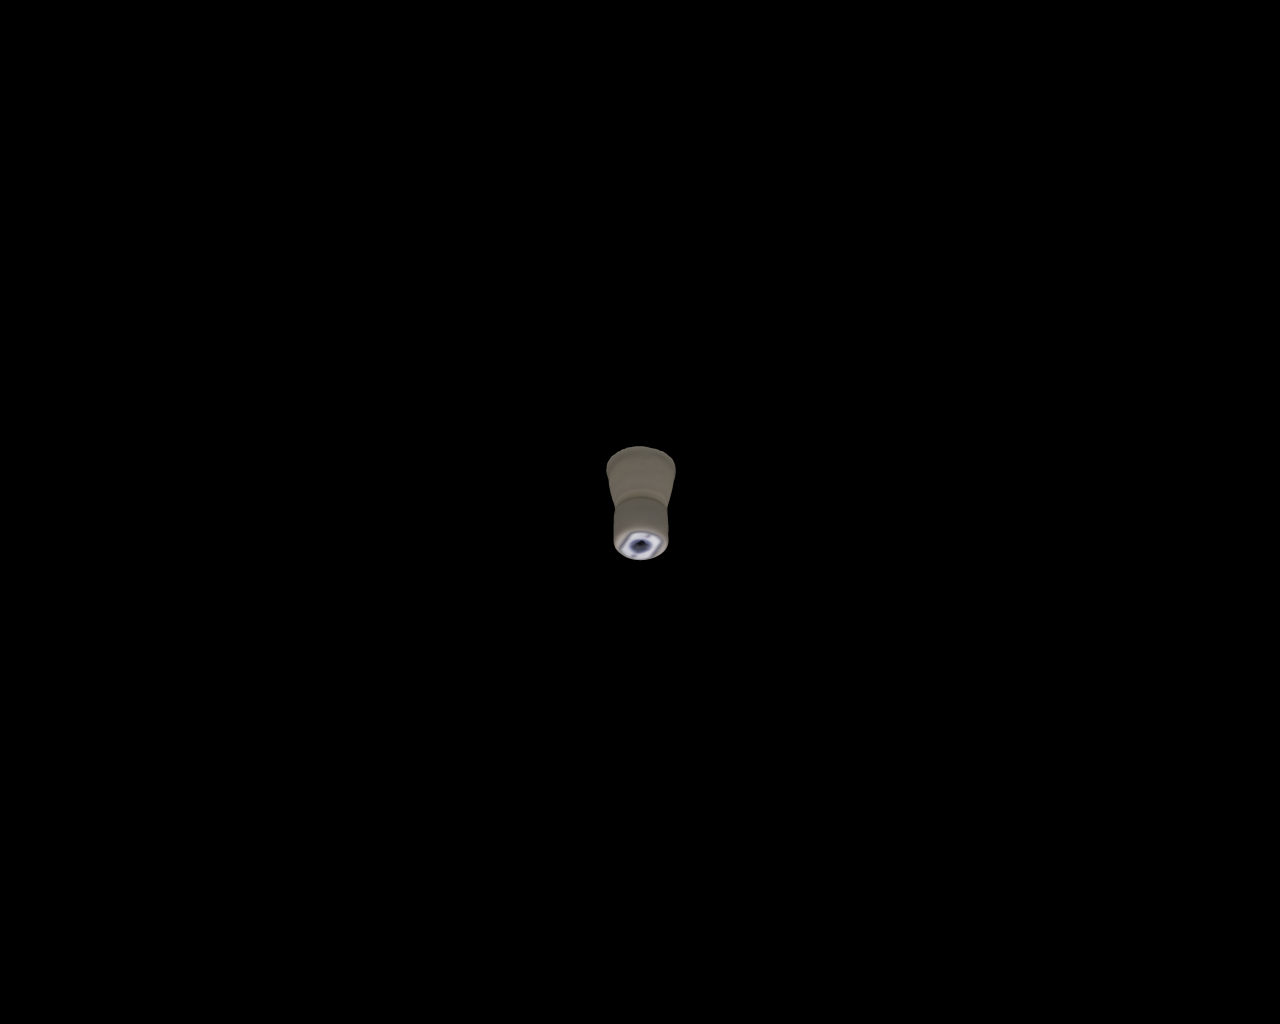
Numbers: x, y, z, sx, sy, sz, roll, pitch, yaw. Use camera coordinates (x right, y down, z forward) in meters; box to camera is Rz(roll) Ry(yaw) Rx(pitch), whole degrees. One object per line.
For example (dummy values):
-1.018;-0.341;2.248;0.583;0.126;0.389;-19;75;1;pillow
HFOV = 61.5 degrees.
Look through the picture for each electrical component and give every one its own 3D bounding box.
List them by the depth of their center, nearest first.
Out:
0.001;-0.003;0.650;0.044;0.065;0.044;0;-40;0;electrical component
